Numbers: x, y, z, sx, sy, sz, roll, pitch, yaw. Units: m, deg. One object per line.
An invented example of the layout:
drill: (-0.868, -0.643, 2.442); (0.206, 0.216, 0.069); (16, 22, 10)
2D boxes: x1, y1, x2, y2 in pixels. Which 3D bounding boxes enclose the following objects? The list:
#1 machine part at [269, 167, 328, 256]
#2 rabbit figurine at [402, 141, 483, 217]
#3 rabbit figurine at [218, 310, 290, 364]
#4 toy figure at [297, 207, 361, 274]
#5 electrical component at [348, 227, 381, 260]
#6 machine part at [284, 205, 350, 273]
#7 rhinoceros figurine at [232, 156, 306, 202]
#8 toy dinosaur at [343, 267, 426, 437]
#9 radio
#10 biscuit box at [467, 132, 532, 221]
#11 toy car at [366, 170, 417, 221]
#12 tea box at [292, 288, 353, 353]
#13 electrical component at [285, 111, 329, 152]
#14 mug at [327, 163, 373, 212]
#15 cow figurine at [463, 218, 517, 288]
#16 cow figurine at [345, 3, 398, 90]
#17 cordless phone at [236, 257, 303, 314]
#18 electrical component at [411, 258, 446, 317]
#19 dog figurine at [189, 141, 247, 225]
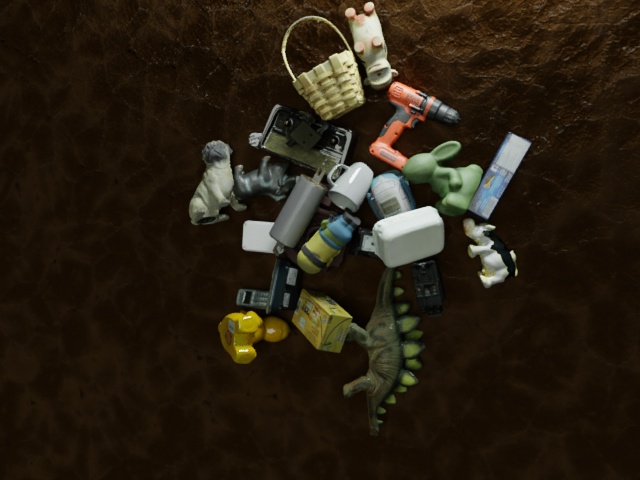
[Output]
machine part: (-0.053, -0.070, 1.309); (0.079, 0.079, 0.243); (33, 104, 11)
rabbit figurine: (0.279, -0.151, 1.238); (0.170, 0.121, 0.159); (27, 97, 2)
rabbit figurine: (-0.166, 0.240, 1.389); (0.162, 0.173, 0.121); (1, 94, 60)
toy figure: (0.016, 0.004, 1.283); (0.180, 0.089, 0.082); (-44, 77, 22)
electrical component: (0.133, 0.009, 1.320); (0.119, 0.048, 0.074); (5, 94, -23)
machine part: (-0.003, -0.004, 1.367); (0.180, 0.056, 0.179); (1, 95, 16)
rhinoceros figurine: (-0.129, -0.149, 1.360); (0.190, 0.073, 0.112); (-11, 77, -6)
toy dinosaur: (0.157, 0.248, 1.320); (0.199, 0.105, 0.471); (1, 89, 8)
radio: (-0.027, -0.247, 1.348); (0.230, 0.073, 0.131); (23, 100, 12)
biscuit box: (0.410, -0.143, 1.241); (0.059, 0.063, 0.202); (29, 101, 11)
toy car: (0.171, -0.087, 1.291); (0.109, 0.103, 0.161); (-23, 85, 17)
tea box: (0.002, 0.195, 1.321); (0.068, 0.170, 0.098); (14, 101, -29)
electrical component: (-0.038, -0.260, 1.293); (0.078, 0.045, 0.102); (34, 106, -17)
mug: (0.071, -0.138, 1.284); (0.109, 0.081, 0.107); (41, 69, -17)
cow figurine: (0.396, 0.019, 1.252); (0.098, 0.068, 0.167); (-20, 91, 10)
cow figurine: (0.124, -0.445, 1.282); (0.086, 0.127, 0.195); (-17, 75, 15)
cordless phone: (-0.145, 0.119, 1.406); (0.184, 0.088, 0.146); (0, 76, 42)
electrical component: (0.260, 0.112, 1.272); (0.058, 0.115, 0.134); (-11, 91, 20)
dog figurine: (-0.296, -0.150, 1.427); (0.172, 0.121, 0.190); (-22, 74, 12)
